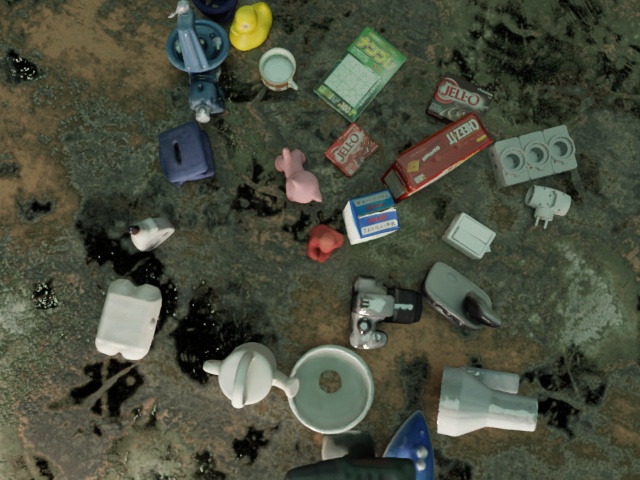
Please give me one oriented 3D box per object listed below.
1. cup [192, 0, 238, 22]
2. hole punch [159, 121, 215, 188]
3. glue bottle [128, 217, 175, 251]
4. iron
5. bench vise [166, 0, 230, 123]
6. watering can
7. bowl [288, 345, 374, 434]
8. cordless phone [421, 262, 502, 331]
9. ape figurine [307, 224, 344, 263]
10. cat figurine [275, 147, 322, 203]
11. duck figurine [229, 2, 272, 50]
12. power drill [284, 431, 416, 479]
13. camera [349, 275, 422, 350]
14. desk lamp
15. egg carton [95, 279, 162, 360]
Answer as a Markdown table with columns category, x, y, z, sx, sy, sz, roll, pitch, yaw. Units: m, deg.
| category | x | y | z | sx | sy | sz | roll | pitch | yaw |
| --- | --- | --- | --- | --- | --- | --- | --- | --- | --- |
| cup | -0.211 | -0.490 | 1.144 | 0.091 | 0.095 | 0.118 | -26 | 88 | -3 |
| hole punch | -0.267 | -0.168 | 1.128 | 0.101 | 0.091 | 0.109 | -13 | 87 | -2 |
| glue bottle | -0.328 | -0.015 | 1.077 | 0.078 | 0.173 | 0.037 | -39 | 88 | -3 |
| iron | 0.170 | 0.463 | 1.081 | 0.118 | 0.141 | 0.258 | 12 | 87 | -1 |
| bench vise | -0.219 | -0.338 | 1.073 | 0.121 | 0.219 | 0.207 | -22 | 88 | -2 |
| watering can | -0.127 | 0.250 | 1.058 | 0.173 | 0.194 | 0.101 | -10 | 87 | -2 |
| bowl | 0.020 | 0.286 | 1.119 | 0.167 | 0.074 | 0.167 | 0 | 87 | -1 |
| cordless phone | 0.270 | 0.109 | 1.080 | 0.147 | 0.185 | 0.094 | 34 | 87 | 1 |
| ape figurine | 0.010 | 0.004 | 1.125 | 0.078 | 0.092 | 0.076 | -11 | 87 | -2 |
| cat figurine | -0.043 | -0.122 | 1.118 | 0.067 | 0.117 | 0.128 | -24 | 88 | -2 |
| duck figurine | -0.141 | -0.441 | 1.148 | 0.077 | 0.086 | 0.104 | 41 | 87 | 1 |
| power drill | 0.052 | 0.413 | 1.047 | 0.229 | 0.208 | 0.076 | 1 | 87 | -1 |
| camera | 0.128 | 0.144 | 1.117 | 0.137 | 0.100 | 0.143 | 4 | 87 | -1 |
| desk lamp | 0.298 | 0.295 | 1.057 | 0.203 | 0.213 | 0.118 | 7 | 87 | -1 |
| egg carton | -0.372 | 0.155 | 1.119 | 0.107 | 0.069 | 0.150 | 12 | 87 | -1 |
